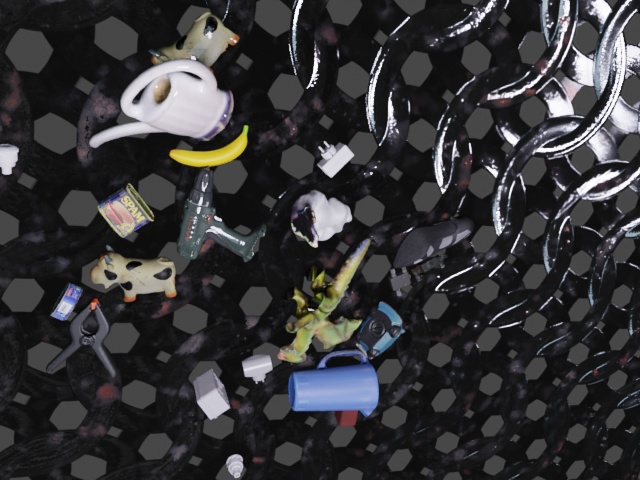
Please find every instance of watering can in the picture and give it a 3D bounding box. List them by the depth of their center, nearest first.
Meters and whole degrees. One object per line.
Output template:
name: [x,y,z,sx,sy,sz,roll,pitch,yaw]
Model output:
watering can: [-0.337,-0.277,1.130,0.343,0.106,0.223,-28,155,35]

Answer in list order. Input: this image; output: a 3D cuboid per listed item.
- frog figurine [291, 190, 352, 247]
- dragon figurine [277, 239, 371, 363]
frog figurine: [0.004,-0.067,1.341,0.162,0.122,0.136,-34,110,-44]
dragon figurine: [0.032,0.194,1.434,0.410,0.124,0.238,-39,132,-1]
